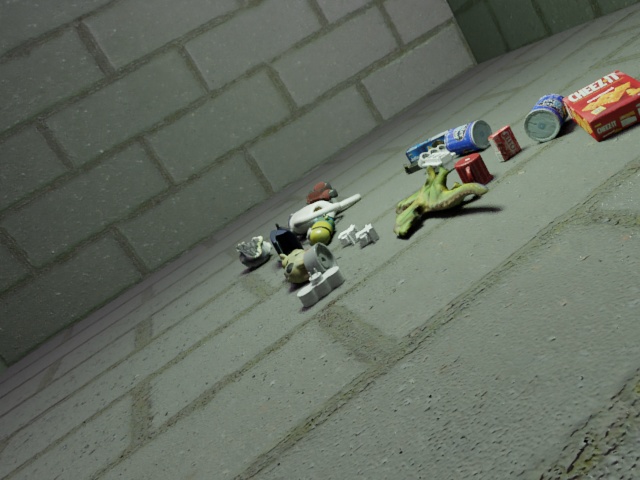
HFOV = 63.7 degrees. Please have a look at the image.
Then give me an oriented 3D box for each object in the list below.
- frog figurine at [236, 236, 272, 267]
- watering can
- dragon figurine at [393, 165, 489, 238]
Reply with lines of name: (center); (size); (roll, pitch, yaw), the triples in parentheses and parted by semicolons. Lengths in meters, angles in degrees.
frog figurine: (-0.259, 0.059, 2.121); (0.138, 0.124, 0.157); (-41, -22, -5)
watering can: (0.006, -0.106, 2.101); (0.222, 0.104, 0.351); (-22, 2, 43)
dragon figurine: (0.313, -0.092, 1.472); (0.242, 0.121, 0.414); (-48, 11, 5)
